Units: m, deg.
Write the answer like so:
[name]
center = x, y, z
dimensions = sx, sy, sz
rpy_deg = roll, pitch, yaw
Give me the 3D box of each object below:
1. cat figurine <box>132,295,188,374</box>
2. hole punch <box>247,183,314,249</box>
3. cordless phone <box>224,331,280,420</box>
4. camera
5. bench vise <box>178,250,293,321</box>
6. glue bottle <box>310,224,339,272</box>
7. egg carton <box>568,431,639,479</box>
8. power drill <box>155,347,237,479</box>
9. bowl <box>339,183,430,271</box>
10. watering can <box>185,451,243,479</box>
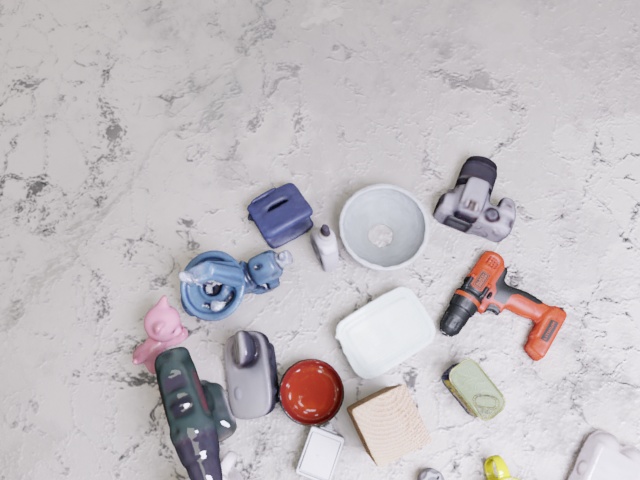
[cat figurine]
center = -0.282, 0.165, 0.994
dimensions = 0.067, 0.118, 0.128
rpy_deg = 31, 77, 8
[hole punch]
center = -0.077, -0.051, 1.067
dimensions = 0.109, 0.091, 0.101
rpy_deg = -30, 77, -8
[cordless phone]
center = -0.121, 0.221, 0.946
dimensions = 0.094, 0.185, 0.147
rpy_deg = -11, 75, -3
[camera]
center = 0.303, -0.084, 1.074
dimensions = 0.143, 0.101, 0.137
rpy_deg = 21, 76, 5
[bench vise]
center = -0.156, 0.051, 0.972
dimensions = 0.207, 0.220, 0.121
rpy_deg = -39, 78, -10
[glue bottle]
center = 0.009, 0.004, 1.011
dimensions = 0.037, 0.173, 0.078
rpy_deg = -22, 76, -6
[egg carton]
center = 0.478, 0.404, 0.962
dimensions = 0.107, 0.069, 0.150
rpy_deg = 28, 77, 7
[power drill]
center = -0.192, 0.286, 0.915
dimensions = 0.075, 0.208, 0.229
rpy_deg = -24, 76, -6
[bowl]
center = 0.117, -0.016, 1.068
dimensions = 0.167, 0.075, 0.167
rpy_deg = 0, 75, 0
[watering can]
center = -0.178, 0.417, 0.888
dimensions = 0.101, 0.194, 0.173
rpy_deg = 5, 75, 1
